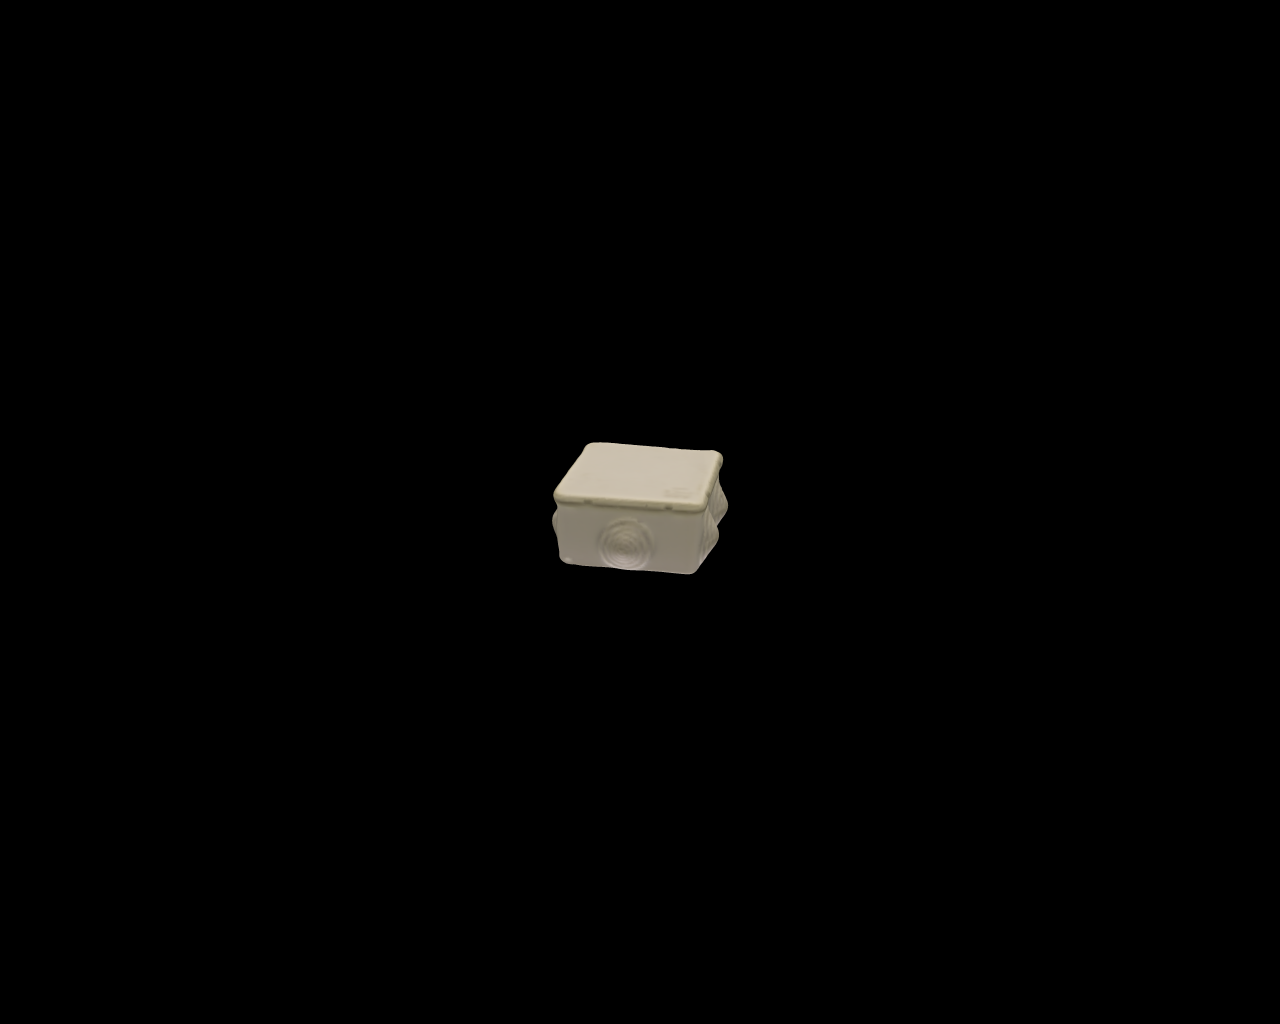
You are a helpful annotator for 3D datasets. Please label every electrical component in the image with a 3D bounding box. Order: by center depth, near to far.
[{"bbox_3d":[0.001,-0.003,0.650,0.100,0.048,0.100,5,25,10],"label":"electrical component"}]
